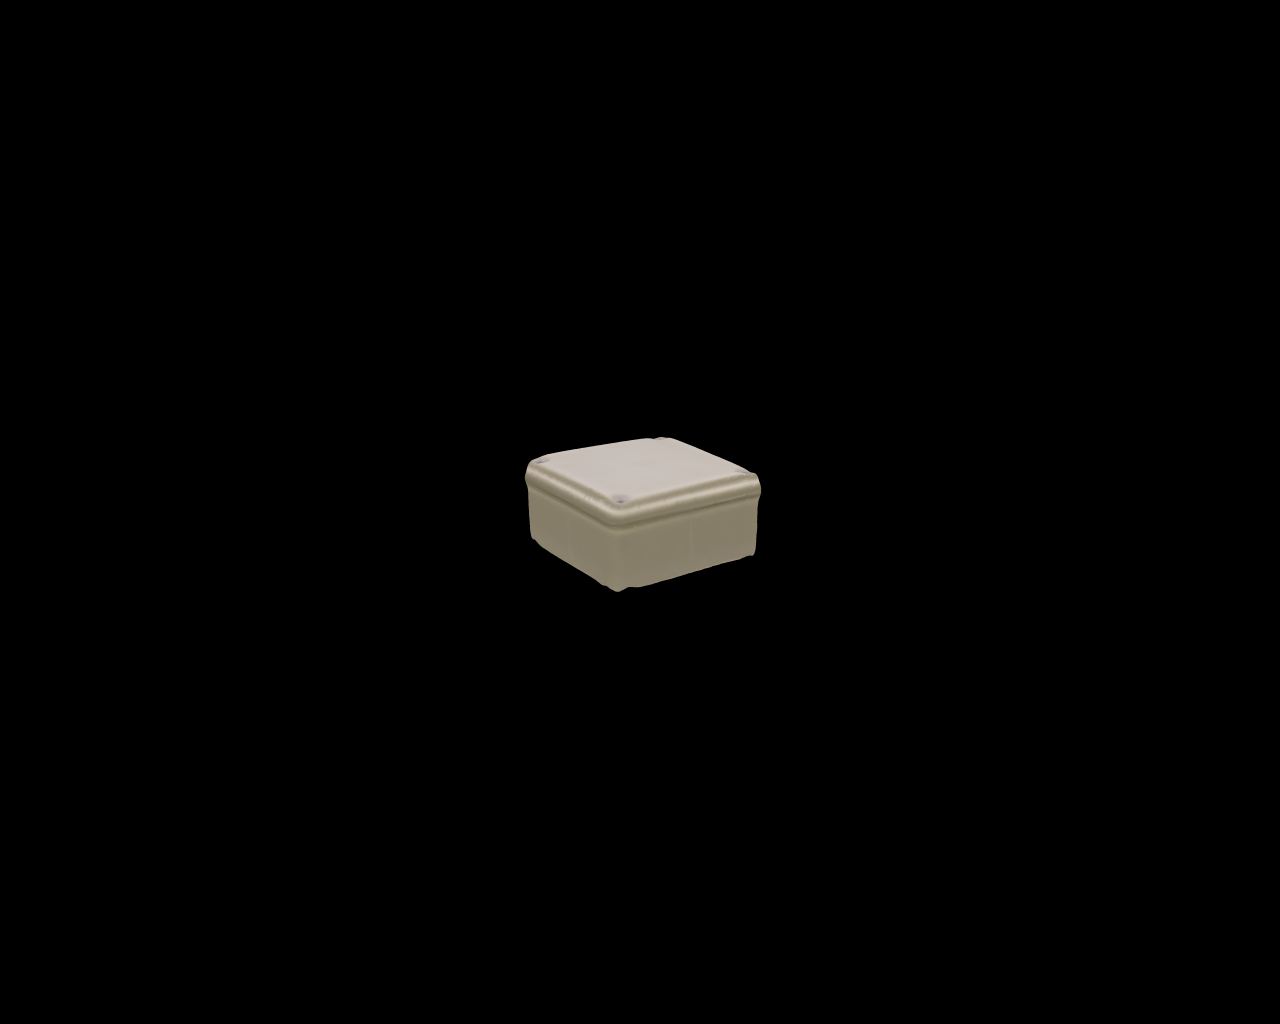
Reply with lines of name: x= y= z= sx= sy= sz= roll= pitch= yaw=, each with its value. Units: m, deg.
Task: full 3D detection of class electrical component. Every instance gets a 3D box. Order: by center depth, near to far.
electrical component: x=0.001 y=-0.003 z=0.650 sx=0.109 sy=0.056 sz=0.109 roll=-12 pitch=23 yaw=-31
